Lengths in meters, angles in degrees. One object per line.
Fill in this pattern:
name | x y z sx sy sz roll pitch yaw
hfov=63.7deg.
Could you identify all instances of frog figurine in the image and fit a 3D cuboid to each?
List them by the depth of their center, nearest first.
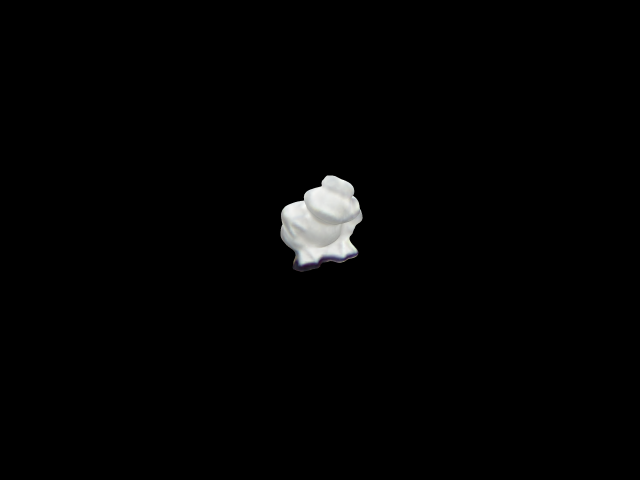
frog figurine | 0.003 -0.043 0.850 0.137 0.156 0.125 0 33 0
